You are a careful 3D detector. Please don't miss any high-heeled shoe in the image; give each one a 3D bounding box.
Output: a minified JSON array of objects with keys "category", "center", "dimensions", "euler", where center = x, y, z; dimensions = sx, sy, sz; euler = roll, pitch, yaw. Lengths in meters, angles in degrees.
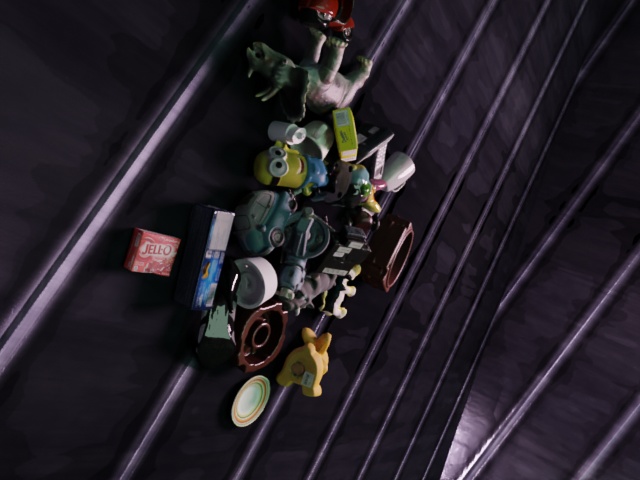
[{"category":"high-heeled shoe","center":[-0.220,0.154,1.136],"dimensions":[0.086,0.145,0.248],"euler":[6,132,-26]}]

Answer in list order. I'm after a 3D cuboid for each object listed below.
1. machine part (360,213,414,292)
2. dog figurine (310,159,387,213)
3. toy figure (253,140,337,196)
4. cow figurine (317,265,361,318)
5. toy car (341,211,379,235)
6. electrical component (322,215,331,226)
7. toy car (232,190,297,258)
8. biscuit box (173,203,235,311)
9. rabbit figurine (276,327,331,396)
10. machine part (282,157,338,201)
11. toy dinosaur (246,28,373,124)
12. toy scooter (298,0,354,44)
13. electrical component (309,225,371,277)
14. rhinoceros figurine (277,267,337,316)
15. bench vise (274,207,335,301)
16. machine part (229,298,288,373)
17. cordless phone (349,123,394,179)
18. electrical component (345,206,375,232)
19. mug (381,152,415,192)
[{"category":"machine part","center":[0.199,0.041,1.571],"dimensions":[0.201,0.087,0.200],"euler":[-64,160,-14]},{"category":"dog figurine","center":[0.099,-0.125,1.329],"dimensions":[0.219,0.192,0.108],"euler":[9,91,-40]},{"category":"toy figure","center":[-0.054,-0.143,1.143],"dimensions":[0.180,0.082,0.089],"euler":[7,136,-36]},{"category":"cow figurine","center":[0.048,0.124,1.464],"dimensions":[0.098,0.068,0.167],"euler":[35,76,-48]},{"category":"toy car","center":[0.083,-0.012,1.379],"dimensions":[0.089,0.053,0.202],"euler":[-4,152,-17]},{"category":"electrical component","center":[-0.002,-0.003,1.355],"dimensions":[0.078,0.045,0.102],"euler":[-63,151,-48]},{"category":"toy car","center":[-0.124,-0.049,1.118],"dimensions":[0.102,0.109,0.161],"euler":[43,60,-34]},{"category":"biscuit box","center":[-0.227,0.034,1.044],"dimensions":[0.059,0.063,0.202],"euler":[7,100,-55]},{"category":"rabbit figurine","center":[-0.029,0.318,1.430],"dimensions":[0.173,0.122,0.162],"euler":[17,82,-69]},{"category":"machine part","center":[-0.031,-0.150,1.228],"dimensions":[0.139,0.084,0.039],"euler":[-44,159,-22]},{"category":"toy dinosaur","center":[0.009,-0.334,1.165],"dimensions":[0.404,0.131,0.192],"euler":[-2,124,-61]},{"category":"toy scooter","center":[0.024,-0.503,1.134],"dimensions":[0.184,0.075,0.135],"euler":[-4,109,-56]},{"category":"electrical component","center":[0.054,0.025,1.308],"dimensions":[0.115,0.058,0.134],"euler":[11,129,-35]},{"category":"rhinoceros figurine","center":[-0.033,0.118,1.350],"dimensions":[0.190,0.073,0.112],"euler":[-29,138,-47]},{"category":"bench vise","center":[-0.050,0.013,1.195],"dimensions":[0.223,0.129,0.240],"euler":[-60,175,-29]},{"category":"machine part","center":[-0.148,0.216,1.244],"dimensions":[0.179,0.056,0.179],"euler":[-29,129,-45]},{"category":"cordless phone","center":[0.122,-0.199,1.409],"dimensions":[0.146,0.089,0.184],"euler":[-41,145,-37]},{"category":"electrical component","center":[0.117,-0.062,1.485],"dimensions":[0.119,0.048,0.074],"euler":[29,82,-56]},{"category":"mug","center":[0.208,-0.182,1.539],"dimensions":[0.107,0.081,0.109],"euler":[-41,145,-21]}]
